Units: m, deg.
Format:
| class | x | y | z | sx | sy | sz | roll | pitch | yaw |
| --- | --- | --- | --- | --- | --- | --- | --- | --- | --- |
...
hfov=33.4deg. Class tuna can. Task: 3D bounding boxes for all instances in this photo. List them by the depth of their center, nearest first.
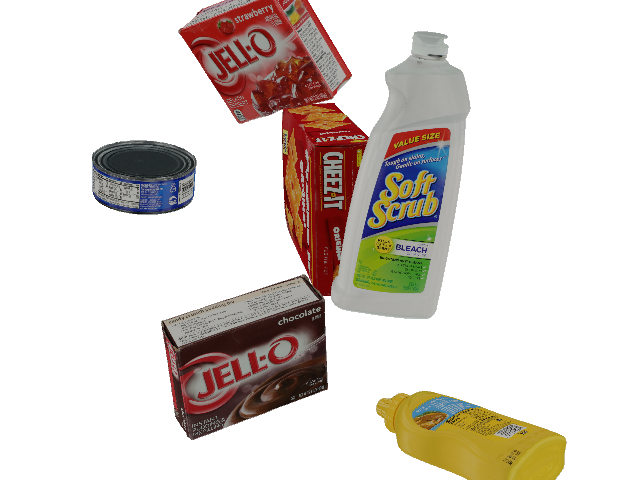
| class | x | y | z | sx | sy | sz | roll | pitch | yaw |
| --- | --- | --- | --- | --- | --- | --- | --- | --- | --- |
| tuna can | -0.147 | -0.053 | 0.887 | 0.086 | 0.034 | 0.086 | 5 | 25 | -3 |

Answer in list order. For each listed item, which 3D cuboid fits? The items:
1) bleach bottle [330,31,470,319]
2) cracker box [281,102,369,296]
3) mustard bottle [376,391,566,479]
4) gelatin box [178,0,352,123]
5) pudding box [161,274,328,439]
| class | x | y | z | sx | sy | sz | roll | pitch | yaw |
| --- | --- | --- | --- | --- | --- | --- | --- | --- | --- |
| bleach bottle | 0.073 | -0.059 | 0.947 | 0.102 | 0.251 | 0.068 | 7 | 19 | 3 |
| cracker box | 0.005 | -0.052 | 1.174 | 0.072 | 0.164 | 0.214 | -5 | 19 | -8 |
| mustard bottle | 0.131 | 0.188 | 1.027 | 0.192 | 0.058 | 0.096 | 15 | 22 | 42 |
| gelatin box | -0.036 | -0.115 | 0.660 | 0.089 | 0.073 | 0.030 | -8 | 34 | 44 |
| pudding box | -0.052 | 0.082 | 0.757 | 0.113 | 0.090 | 0.039 | -19 | 42 | -20 |
